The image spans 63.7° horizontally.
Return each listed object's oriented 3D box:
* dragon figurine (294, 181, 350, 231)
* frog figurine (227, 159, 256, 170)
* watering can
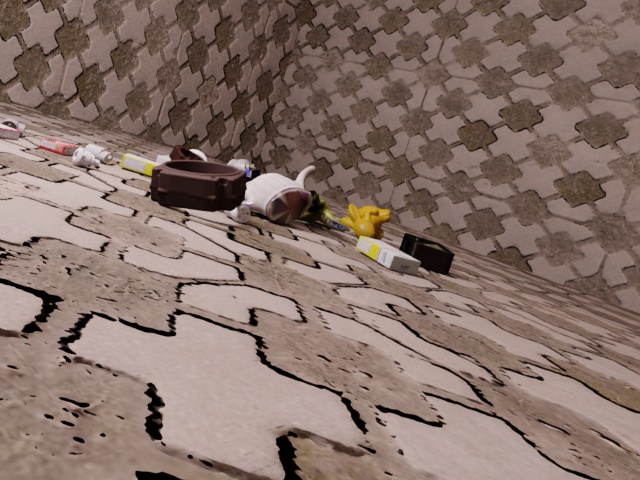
[{"bbox_3d":[0.005,-0.088,1.740,0.415,0.122,0.241,35,8,37],"label":"dragon figurine"},{"bbox_3d":[-0.330,-0.244,1.993,0.159,0.126,0.134,-5,-44,14],"label":"frog figurine"},{"bbox_3d":[-0.104,-0.150,1.557,0.351,0.102,0.227,-22,37,-30],"label":"watering can"}]
